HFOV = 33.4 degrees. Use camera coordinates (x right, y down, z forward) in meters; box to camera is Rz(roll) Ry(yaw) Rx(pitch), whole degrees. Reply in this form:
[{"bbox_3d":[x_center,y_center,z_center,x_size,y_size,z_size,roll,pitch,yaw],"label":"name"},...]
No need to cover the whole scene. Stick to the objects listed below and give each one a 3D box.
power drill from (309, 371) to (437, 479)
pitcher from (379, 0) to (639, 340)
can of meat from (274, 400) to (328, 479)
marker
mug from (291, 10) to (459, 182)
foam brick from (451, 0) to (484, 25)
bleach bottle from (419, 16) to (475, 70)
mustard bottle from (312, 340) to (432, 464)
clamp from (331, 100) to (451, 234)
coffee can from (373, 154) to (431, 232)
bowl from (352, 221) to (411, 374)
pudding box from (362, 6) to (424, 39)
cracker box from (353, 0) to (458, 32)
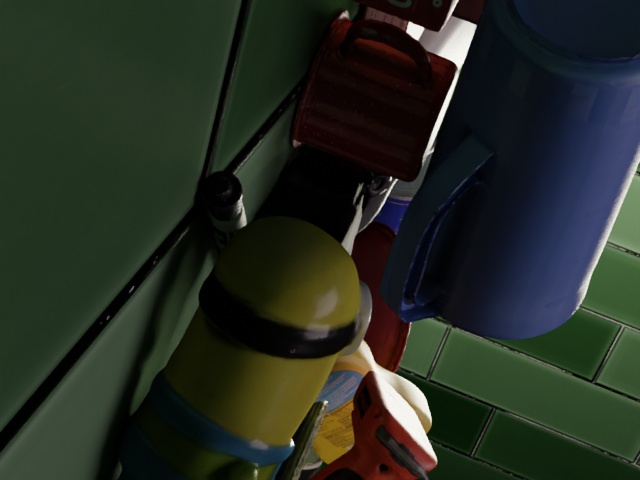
[{"bbox_3d":[-0.010,0.180,0.758,0.188,0.057,0.184,-45,-167,4],"label":"power drill"},{"bbox_3d":[0.124,-0.049,0.650,0.243,0.145,0.149,98,3,-54],"label":"pitcher"},{"bbox_3d":[-0.053,0.127,0.624,0.057,0.084,0.102,87,26,-74],"label":"can of meat"},{"bbox_3d":[-0.045,-0.006,0.537,0.121,0.020,0.020,91,21,-72],"label":"marker"},{"bbox_3d":[0.038,-0.093,0.663,0.117,0.081,0.093,101,12,-60],"label":"mug"},{"bbox_3d":[0.107,-0.216,0.867,0.053,0.078,0.051,-60,169,-59],"label":"foam brick"},{"bbox_3d":[0.074,-0.147,0.896,0.250,0.068,0.103,-54,163,-58],"label":"bleach bottle"},{"bbox_3d":[0.002,0.113,0.827,0.191,0.096,0.058,45,25,-41],"label":"mustard bottle"},{"bbox_3d":[0.030,-0.058,0.771,0.171,0.039,0.120,-48,140,5],"label":"clamp"},{"bbox_3d":[0.069,-0.045,0.997,0.140,0.103,0.102,102,12,-59],"label":"coffee can"},{"bbox_3d":[0.016,0.060,0.931,0.162,0.055,0.162,-29,-123,58],"label":"bowl"},{"bbox_3d":[0.057,-0.174,0.767,0.113,0.039,0.090,101,13,-52],"label":"pudding box"},{"bbox_3d":[0.090,-0.249,0.637,0.213,0.072,0.164,-63,173,-48],"label":"cracker box"}]
